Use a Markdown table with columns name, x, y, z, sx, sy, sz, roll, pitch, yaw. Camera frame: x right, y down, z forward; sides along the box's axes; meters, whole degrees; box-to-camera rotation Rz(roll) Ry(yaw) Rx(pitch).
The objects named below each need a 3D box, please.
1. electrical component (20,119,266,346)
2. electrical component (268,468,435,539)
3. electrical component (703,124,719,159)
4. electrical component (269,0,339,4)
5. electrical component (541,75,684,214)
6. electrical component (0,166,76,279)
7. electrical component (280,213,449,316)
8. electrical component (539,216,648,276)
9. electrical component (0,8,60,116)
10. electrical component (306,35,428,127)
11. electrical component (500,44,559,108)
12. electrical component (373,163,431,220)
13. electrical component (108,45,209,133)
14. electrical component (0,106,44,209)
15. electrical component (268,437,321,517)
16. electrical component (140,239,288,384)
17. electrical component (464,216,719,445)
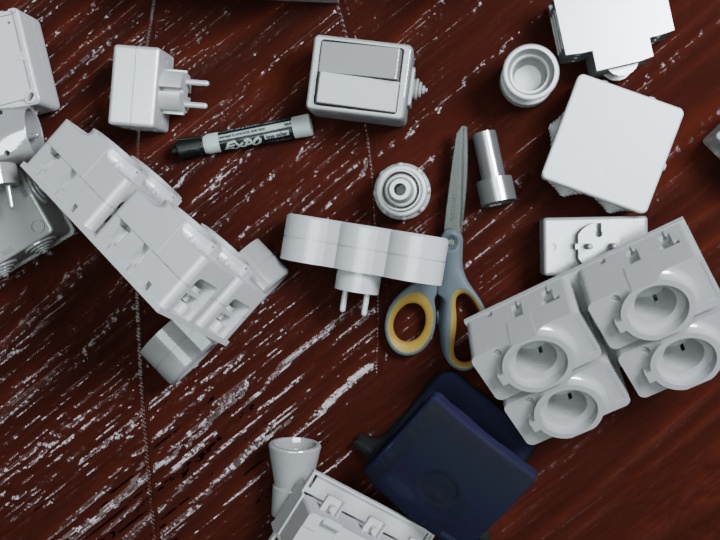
| name | x | y | z | sx | sy | sz | roll | pitch | yaw |
| --- | --- | --- | --- | --- | --- | --- | --- | --- | --- |
| electrical component | -0.166 | -0.033 | 0.843 | 0.060 | 0.105 | 0.186 | -48 | 63 | 1 |
| electrical component | -0.005 | 0.226 | 0.872 | 0.121 | 0.063 | 0.078 | 31 | 94 | -17 |
| electrical component | 0.331 | -0.110 | 0.864 | 0.077 | 0.047 | 0.065 | -45 | 88 | 4 |
| electrical component | -0.093 | -0.260 | 0.871 | 0.150 | 0.089 | 0.061 | 4 | 92 | 4 |
| electrical component | 0.202 | -0.100 | 0.873 | 0.100 | 0.048 | 0.099 | 20 | 93 | 3 |
| electrical component | -0.307 | -0.048 | 0.915 | 0.100 | 0.048 | 0.099 | -30 | 89 | 6 |
| electrical component | 0.000 | 0.000 | 0.880 | 0.138 | 0.052 | 0.073 | 10 | 92 | 18 |
| electrical component | 0.189 | -0.019 | 0.863 | 0.083 | 0.076 | 0.047 | -1 | 91 | 4 |
| electrical component | -0.295 | -0.162 | 0.904 | 0.062 | 0.061 | 0.096 | -14 | 90 | 5 |
| electrical component | 0.007 | -0.154 | 0.881 | 0.096 | 0.061 | 0.061 | 7 | 92 | 4 |
| electrical component | 0.137 | -0.156 | 0.874 | 0.045 | 0.055 | 0.045 | 0 | 92 | 4 |
| electrical component | 0.034 | -0.065 | 0.881 | 0.048 | 0.062 | 0.048 | 0 | 92 | 4 |
| electrical component | -0.165 | -0.149 | 0.901 | 0.077 | 0.047 | 0.065 | 5 | 92 | 5 |
| electrical component | -0.296 | -0.086 | 0.866 | 0.077 | 0.043 | 0.079 | -11 | 87 | 2 |
| electrical component | -0.056 | 0.178 | 0.906 | 0.044 | 0.044 | 0.065 | 3 | 97 | 4 |
| electrical component | -0.134 | 0.023 | 0.901 | 0.138 | 0.052 | 0.073 | -44 | 88 | 4 |
| electrical component | 0.190 | 0.054 | 0.833 | 0.186 | 0.060 | 0.105 | -27 | 119 | 16 |
